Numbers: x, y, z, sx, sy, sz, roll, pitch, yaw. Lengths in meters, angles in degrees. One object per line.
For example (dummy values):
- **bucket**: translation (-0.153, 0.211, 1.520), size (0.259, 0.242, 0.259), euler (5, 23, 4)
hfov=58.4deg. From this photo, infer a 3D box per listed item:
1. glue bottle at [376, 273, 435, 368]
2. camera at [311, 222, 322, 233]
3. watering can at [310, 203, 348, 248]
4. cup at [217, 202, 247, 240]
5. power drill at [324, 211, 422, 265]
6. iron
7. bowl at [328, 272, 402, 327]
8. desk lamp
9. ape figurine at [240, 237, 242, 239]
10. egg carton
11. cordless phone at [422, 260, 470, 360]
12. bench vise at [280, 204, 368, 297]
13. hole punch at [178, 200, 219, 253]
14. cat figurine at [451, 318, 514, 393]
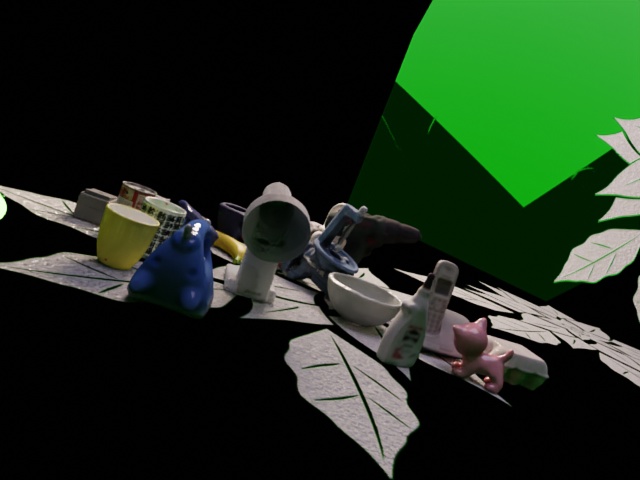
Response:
- **glue bottle**: translation (0.161, 0.137, 0.996), size (0.078, 0.173, 0.037), euler (15, 11, -36)
- **camera**: translation (-0.013, -0.001, 1.672), size (0.143, 0.101, 0.136), euler (18, 9, -19)
- **watering can**: translation (0.042, -0.002, 1.502), size (0.100, 0.194, 0.173), euler (24, 9, 18)
- **cup**: translation (-0.209, -0.030, 1.398), size (0.092, 0.095, 0.117), euler (15, 11, -37)
- **power drill**: translation (0.106, 0.032, 1.393), size (0.229, 0.208, 0.076), euler (22, 9, 8)
- **iron**: translation (-0.205, 0.026, 0.902), size (0.118, 0.141, 0.258), euler (21, 9, -5)
- **bowl**: translation (0.083, 0.131, 1.172), size (0.167, 0.075, 0.167), euler (21, 9, -3)
- **desk lamp**: translation (-0.101, 0.002, 1.058), size (0.118, 0.213, 0.203), euler (19, 9, -14)
- **ape figurine**: translation (-0.185, -0.042, 1.543), size (0.075, 0.092, 0.078), euler (27, 10, 33)
- **egg carton**: translation (0.390, 0.253, 1.181), size (0.151, 0.069, 0.107), euler (18, 9, -22)
- **cordless phone**: translation (0.264, 0.143, 1.168), size (0.148, 0.185, 0.094), euler (18, 9, -21)
- **bench vise**: translation (0.009, 0.005, 1.286), size (0.207, 0.220, 0.122), euler (23, 9, 10)
- **hole punch**: translation (-0.272, -0.031, 1.259), size (0.101, 0.091, 0.108), euler (17, 10, -29)
- **cat figurine**: translation (0.300, 0.208, 1.080), size (0.127, 0.118, 0.067), euler (23, 9, 9)
